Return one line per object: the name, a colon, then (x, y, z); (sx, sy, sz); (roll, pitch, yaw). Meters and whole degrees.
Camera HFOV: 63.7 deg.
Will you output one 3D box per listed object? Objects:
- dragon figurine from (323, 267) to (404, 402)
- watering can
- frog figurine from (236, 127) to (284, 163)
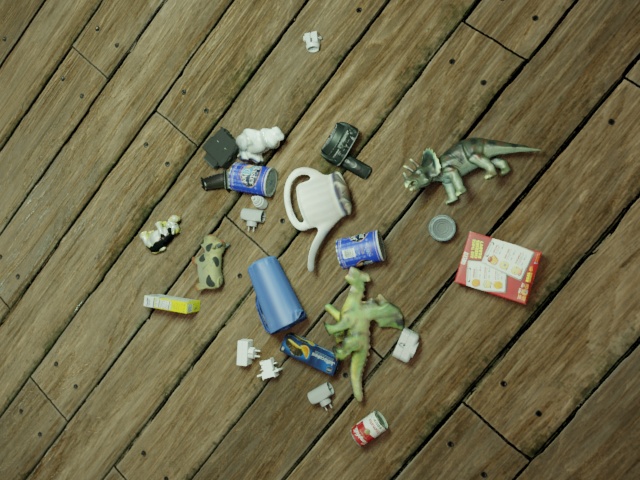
dragon figurine: (0.151, 0.285, 1.643); (0.242, 0.122, 0.411); (-22, 89, 5)
watering can: (0.005, -0.086, 1.705); (0.223, 0.104, 0.350); (-18, 81, 14)
frog figurine: (-0.206, -0.346, 1.768); (0.157, 0.136, 0.125); (-44, 47, 29)
